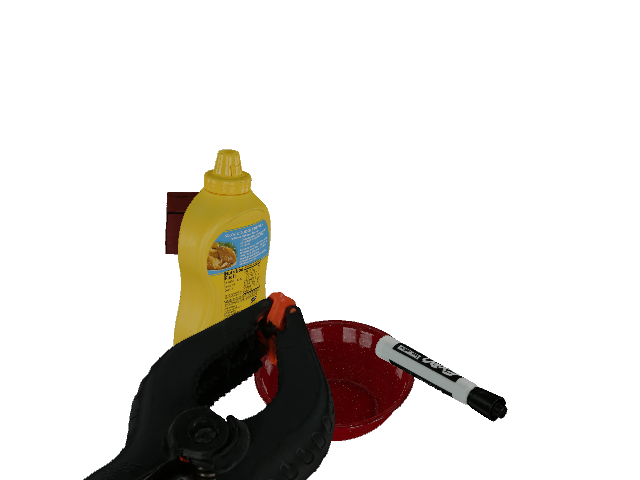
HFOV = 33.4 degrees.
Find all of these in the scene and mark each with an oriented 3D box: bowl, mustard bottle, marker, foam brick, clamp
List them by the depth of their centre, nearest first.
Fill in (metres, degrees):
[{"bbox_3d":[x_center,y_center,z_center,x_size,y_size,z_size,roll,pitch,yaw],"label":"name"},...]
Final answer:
[{"bbox_3d":[-0.035,0.089,0.391,0.120,0.039,0.171,24,49,17],"label":"clamp"},{"bbox_3d":[0.090,0.103,0.799,0.020,0.020,0.121,0,19,-45],"label":"marker"},{"bbox_3d":[-0.085,0.014,0.943,0.058,0.192,0.096,20,25,36],"label":"mustard bottle"},{"bbox_3d":[0.015,0.152,1.086,0.162,0.055,0.162,-1,35,1],"label":"bowl"},{"bbox_3d":[-0.128,-0.019,1.150,0.078,0.051,0.053,1,27,-8],"label":"foam brick"}]
